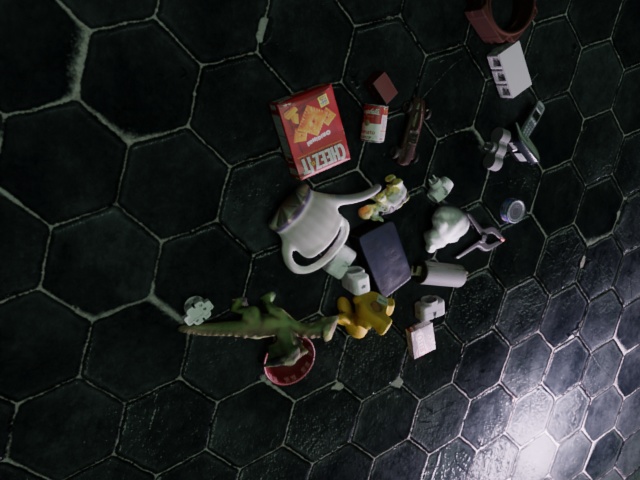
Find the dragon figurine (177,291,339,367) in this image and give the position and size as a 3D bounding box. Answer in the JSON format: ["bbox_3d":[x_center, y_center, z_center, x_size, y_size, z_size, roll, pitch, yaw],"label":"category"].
[{"bbox_3d":[-0.143,0.250,1.356,0.412,0.246,0.120,-11,114,-26],"label":"dragon figurine"}]

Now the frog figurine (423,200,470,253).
[{"bbox_3d":[0.391,-0.031,1.621,0.161,0.123,0.135,-57,140,-15],"label":"frog figurine"}]

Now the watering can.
[{"bbox_3d":[0.004,-0.071,1.418,0.221,0.105,0.349,41,84,-28],"label":"watering can"}]
